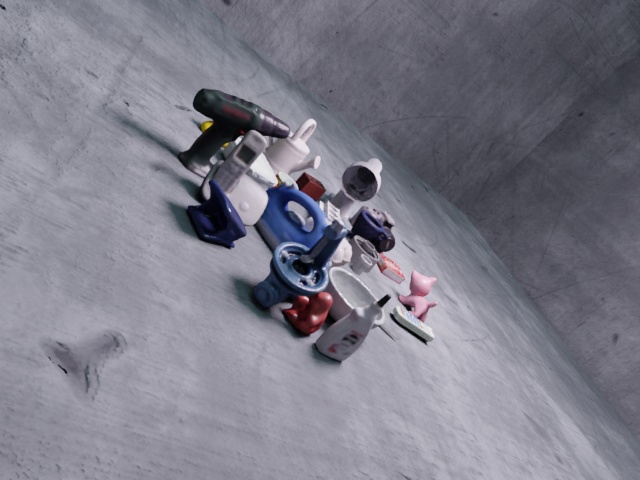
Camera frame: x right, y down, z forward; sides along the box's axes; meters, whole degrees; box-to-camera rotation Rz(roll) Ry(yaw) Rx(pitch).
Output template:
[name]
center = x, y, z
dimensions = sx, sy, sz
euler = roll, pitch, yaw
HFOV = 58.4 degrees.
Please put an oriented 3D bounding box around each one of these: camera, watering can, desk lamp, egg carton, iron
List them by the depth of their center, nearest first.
[iron]
center = -0.061, -0.053, 1.328
dimensions = 0.258, 0.141, 0.119
euler = 51, 20, 20
[egg carton]
center = 0.013, 0.005, 1.470
dimensions = 0.150, 0.069, 0.107
euler = 50, 20, 19
[watering can]
center = -0.073, -0.275, 1.700
dimensions = 0.173, 0.194, 0.101
euler = 40, 19, -12
[desk lamp]
center = 0.109, -0.167, 1.813
dimensions = 0.118, 0.213, 0.203
euler = 43, 18, -3
[camera]
center = 0.193, -0.036, 1.882
dimensions = 0.144, 0.100, 0.136
euler = 30, 23, -35

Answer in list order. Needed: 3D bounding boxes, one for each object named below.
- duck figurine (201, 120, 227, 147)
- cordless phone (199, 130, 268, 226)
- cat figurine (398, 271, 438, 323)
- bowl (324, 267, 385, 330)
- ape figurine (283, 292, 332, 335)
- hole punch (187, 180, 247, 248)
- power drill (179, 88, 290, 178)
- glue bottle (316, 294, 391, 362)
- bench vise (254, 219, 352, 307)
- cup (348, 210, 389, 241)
[duck figurine]
center = -0.259, -0.308, 1.556
dimensions = 0.105, 0.086, 0.077
euler = 34, 21, -28
[cordless phone]
center = -0.156, -0.133, 1.236
dimensions = 0.148, 0.185, 0.094
euler = 35, 20, -25
[cat figurine]
center = 0.291, 0.155, 1.645
dimensions = 0.067, 0.117, 0.127
euler = 26, 25, -42
[bowl]
center = 0.060, 0.143, 1.260
dimensions = 0.168, 0.074, 0.167
euler = 38, 19, -16
[ape figurine]
center = -0.014, 0.134, 1.100
dimensions = 0.076, 0.092, 0.077
euler = 36, 20, -22
[hole punch]
center = -0.192, -0.053, 1.137
dimensions = 0.101, 0.091, 0.108
euler = 20, 30, -50
[power drill]
center = -0.210, -0.235, 1.307
dimensions = 0.230, 0.208, 0.075
euler = 29, 23, -38
[glue bottle]
center = 0.073, 0.161, 1.094
dimensions = 0.078, 0.173, 0.037
euler = 28, 24, -39
[bench vise]
center = -0.019, 0.029, 1.115
dimensions = 0.121, 0.219, 0.207
euler = 42, 18, -4
[cup]
center = 0.143, -0.021, 1.754
dimensions = 0.118, 0.095, 0.092
euler = 41, 19, -7
